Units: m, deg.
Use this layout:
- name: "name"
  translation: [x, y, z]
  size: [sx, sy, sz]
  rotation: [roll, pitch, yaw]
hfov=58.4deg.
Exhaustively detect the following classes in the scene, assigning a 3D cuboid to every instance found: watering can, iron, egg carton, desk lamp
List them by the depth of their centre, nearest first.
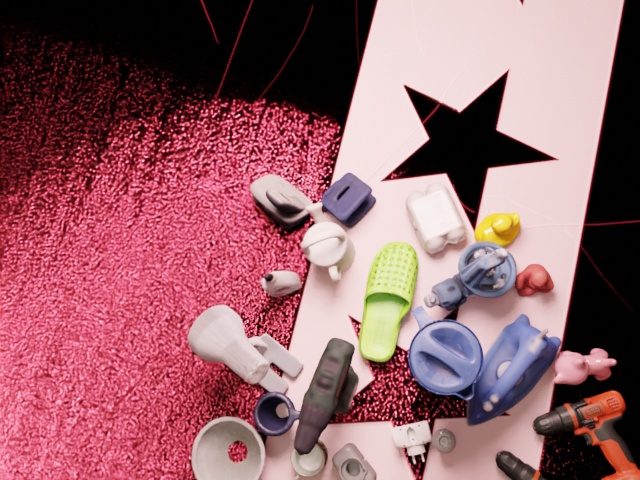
- name: "iron"
  translation: [0.377, 0.275, 1.148]
  size: [0.118, 0.141, 0.258]
  rotation: [35, 87, 16]
- name: "desk lamp"
  translation: [-0.158, 0.241, 1.227]
  size: [0.203, 0.214, 0.118]
  rotation: [34, 87, 16]
- name: "watering can"
  translation: [0.009, 0.005, 1.253]
  size: [0.101, 0.194, 0.172]
  rotation: [-39, 73, 2]
- name: "egg carton"
  translation: [0.257, -0.049, 1.279]
  size: [0.107, 0.069, 0.150]
  rotation: [-24, 75, 6]

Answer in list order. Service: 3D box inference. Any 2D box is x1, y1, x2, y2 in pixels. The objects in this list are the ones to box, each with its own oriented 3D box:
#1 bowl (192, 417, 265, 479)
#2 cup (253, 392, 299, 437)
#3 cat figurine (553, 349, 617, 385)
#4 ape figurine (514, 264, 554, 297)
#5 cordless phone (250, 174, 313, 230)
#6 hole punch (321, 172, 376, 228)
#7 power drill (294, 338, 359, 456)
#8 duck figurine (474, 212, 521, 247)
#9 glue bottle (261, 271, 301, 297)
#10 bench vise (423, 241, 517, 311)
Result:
- name: "bowl"
  translation: [-0.191, 0.472, 1.258]
  size: [0.167, 0.075, 0.167]
  rotation: [-2, 78, 11]
- name: "cup"
  translation: [-0.076, 0.375, 1.244]
  size: [0.117, 0.095, 0.092]
  rotation: [-2, 78, 11]
- name: "cat figurine"
  translation: [0.520, 0.252, 1.136]
  size: [0.127, 0.118, 0.067]
  rotation: [-10, 76, 10]
- name: "ape figurine"
  translation: [0.452, 0.084, 1.199]
  size: [0.077, 0.092, 0.076]
  rotation: [24, 84, 16]
- name: "cordless phone"
  translation: [-0.101, -0.104, 1.303]
  size: [0.147, 0.185, 0.094]
  rotation: [37, 88, 17]
- name: "hole punch"
  translation: [0.060, -0.096, 1.318]
  size: [0.101, 0.091, 0.109]
  rotation: [42, 89, 17]
- name: "power drill"
  translation: [0.019, 0.317, 1.178]
  size: [0.075, 0.209, 0.230]
  rotation: [16, 82, 15]
- name: "duck figurine"
  translation: [0.386, -0.027, 1.239]
  size: [0.104, 0.086, 0.077]
  rotation: [-26, 74, 5]
- name: "glue bottle"
  translation: [-0.096, 0.093, 1.267]
  size: [0.078, 0.173, 0.037]
  rotation: [-24, 74, 6]
- name: "bench vise"
  translation: [0.315, 0.084, 1.160]
  size: [0.121, 0.220, 0.207]
  rotation: [43, 89, 17]
